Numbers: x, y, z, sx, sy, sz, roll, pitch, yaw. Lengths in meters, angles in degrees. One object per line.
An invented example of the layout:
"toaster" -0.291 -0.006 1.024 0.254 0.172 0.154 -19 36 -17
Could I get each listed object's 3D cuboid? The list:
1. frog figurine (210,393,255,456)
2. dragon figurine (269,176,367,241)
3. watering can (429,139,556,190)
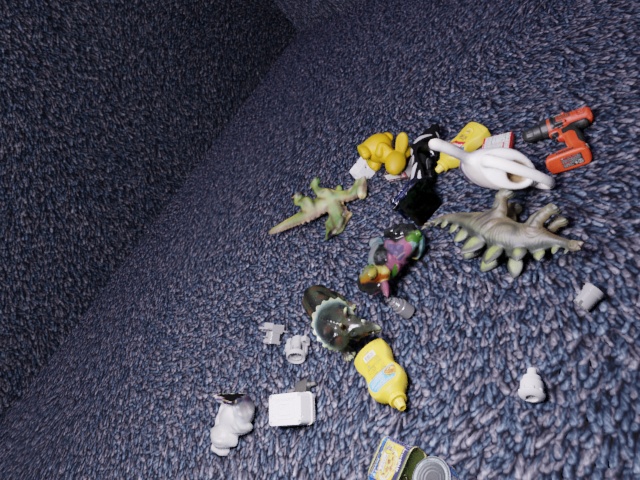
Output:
"frog figurine" -0.241 0.511 1.425 0.137 0.122 0.160 -5 84 37
"dragon figurine" 0.006 -0.092 1.833 0.409 0.120 0.247 -42 39 6
"watering can" 0.417 -0.194 1.308 0.225 0.347 0.104 -122 50 -83
